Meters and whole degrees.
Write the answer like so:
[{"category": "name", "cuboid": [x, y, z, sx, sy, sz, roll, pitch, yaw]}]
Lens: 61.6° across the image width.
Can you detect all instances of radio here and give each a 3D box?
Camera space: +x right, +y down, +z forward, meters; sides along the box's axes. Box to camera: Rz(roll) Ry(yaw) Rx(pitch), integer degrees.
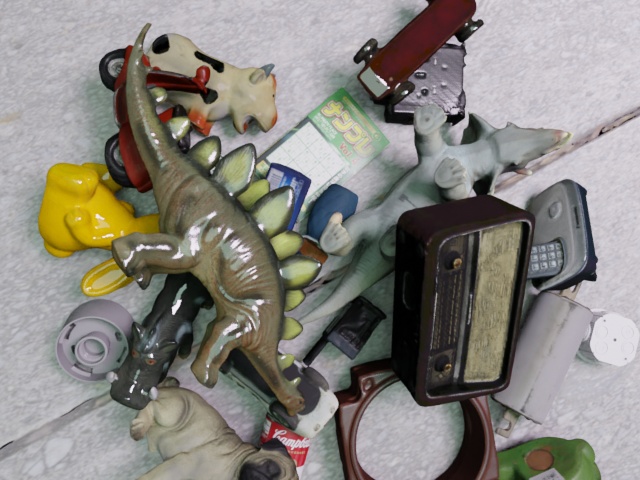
[{"category": "radio", "cuboid": [0.155, 0.071, 0.609, 0.131, 0.073, 0.229, -8, 112, -17]}]

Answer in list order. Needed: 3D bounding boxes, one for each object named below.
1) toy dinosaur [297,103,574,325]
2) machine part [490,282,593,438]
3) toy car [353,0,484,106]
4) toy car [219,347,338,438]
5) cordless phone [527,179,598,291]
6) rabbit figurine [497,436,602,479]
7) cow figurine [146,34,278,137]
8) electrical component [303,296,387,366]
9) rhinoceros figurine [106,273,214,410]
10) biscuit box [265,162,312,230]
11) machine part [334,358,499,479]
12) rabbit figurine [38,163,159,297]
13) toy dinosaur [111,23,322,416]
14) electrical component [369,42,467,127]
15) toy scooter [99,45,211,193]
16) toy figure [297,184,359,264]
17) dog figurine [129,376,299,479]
[{"category": "toy dinosaur", "cuboid": [0.126, -0.034, 0.710, 0.405, 0.192, 0.131, -45, 62, 12]}, {"category": "machine part", "cuboid": [0.306, 0.160, 0.742, 0.079, 0.079, 0.243, 27, 84, -3]}, {"category": "toy car", "cuboid": [0.128, -0.260, 0.708, 0.202, 0.053, 0.089, -45, 100, -10]}, {"category": "toy car", "cuboid": [-0.068, 0.171, 0.695, 0.202, 0.056, 0.073, 33, 64, 23]}, {"category": "cordless phone", "cuboid": [0.280, 0.003, 0.750, 0.184, 0.088, 0.146, -9, 58, 27]}, {"category": "rabbit figurine", "cuboid": [0.331, 0.355, 0.731, 0.159, 0.121, 0.170, -27, 107, -12]}, {"category": "cow figurine", "cuboid": [-0.143, -0.209, 0.728, 0.195, 0.085, 0.127, 33, 91, -1]}, {"category": "electrical component", "cuboid": [0.032, 0.131, 0.723, 0.048, 0.075, 0.119, 39, 81, 0]}, {"category": "rhinoceros figurine", "cuboid": [-0.195, 0.119, 0.677, 0.073, 0.112, 0.190, 26, 67, -4]}, {"category": "biscuit box", "cuboid": [-0.074, 0.000, 0.720, 0.059, 0.063, 0.202, 22, 90, -2]}, {"category": "machine part", "cuboid": [0.125, 0.260, 0.717, 0.201, 0.087, 0.201, -8, 87, -6]}, {"category": "rabbit figurine", "cuboid": [-0.261, -0.008, 0.686, 0.173, 0.122, 0.162, 18, 90, -4]}, {"category": "toy dinosaur", "cuboid": [-0.123, -0.005, 0.604, 0.198, 0.105, 0.471, -33, 100, -17]}, {"category": "electrical component", "cuboid": [0.137, -0.223, 0.762, 0.134, 0.058, 0.115, 1, 85, -5]}, {"category": "toy scooter", "cuboid": [-0.194, -0.152, 0.654, 0.135, 0.075, 0.183, -8, 86, 7]}, {"category": "toy figure", "cuboid": [-0.002, -0.003, 0.733, 0.058, 0.064, 0.154, 30, 88, 8]}, {"category": "dog figurine", "cuboid": [-0.123, 0.248, 0.669, 0.191, 0.121, 0.172, -8, 72, 3]}]
